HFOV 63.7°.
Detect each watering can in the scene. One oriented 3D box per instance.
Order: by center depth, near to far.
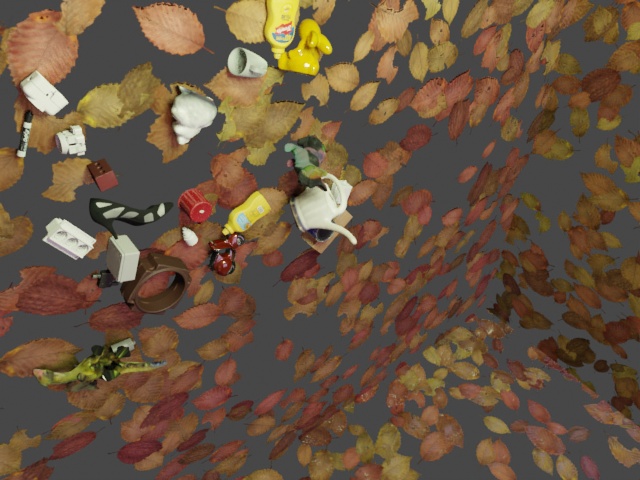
[{"bbox_3d":[0.006,-0.098,1.937,0.223,0.355,0.102,-26,147,15],"label":"watering can"}]

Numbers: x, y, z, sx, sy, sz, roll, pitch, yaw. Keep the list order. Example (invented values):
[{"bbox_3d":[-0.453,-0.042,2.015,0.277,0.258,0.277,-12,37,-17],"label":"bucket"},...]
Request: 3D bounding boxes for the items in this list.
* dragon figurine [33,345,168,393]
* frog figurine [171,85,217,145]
[{"bbox_3d":[-0.769,0.468,1.793,0.408,0.125,0.239,17,139,-42],"label":"dragon figurine"},{"bbox_3d":[-0.377,-0.351,1.498,0.137,0.123,0.158,2,109,-67],"label":"frog figurine"}]
